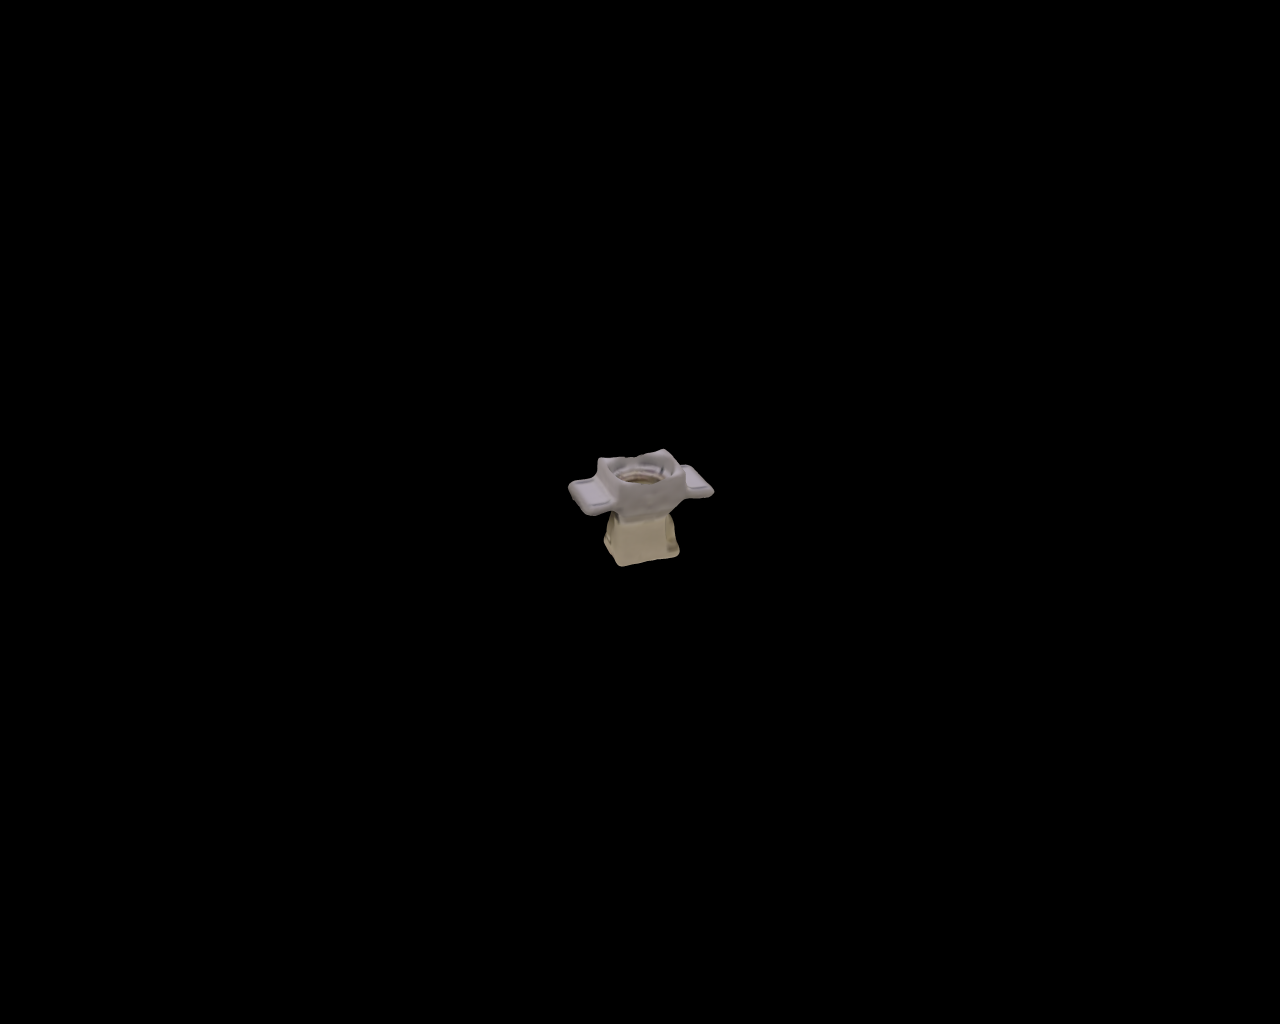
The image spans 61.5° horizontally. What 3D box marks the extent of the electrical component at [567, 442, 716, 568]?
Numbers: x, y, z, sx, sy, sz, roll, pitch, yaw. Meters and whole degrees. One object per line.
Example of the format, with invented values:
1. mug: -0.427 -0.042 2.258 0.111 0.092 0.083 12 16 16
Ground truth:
1. electrical component: 0.001 -0.003 0.650 0.081 0.063 0.042 -8 28 -16
